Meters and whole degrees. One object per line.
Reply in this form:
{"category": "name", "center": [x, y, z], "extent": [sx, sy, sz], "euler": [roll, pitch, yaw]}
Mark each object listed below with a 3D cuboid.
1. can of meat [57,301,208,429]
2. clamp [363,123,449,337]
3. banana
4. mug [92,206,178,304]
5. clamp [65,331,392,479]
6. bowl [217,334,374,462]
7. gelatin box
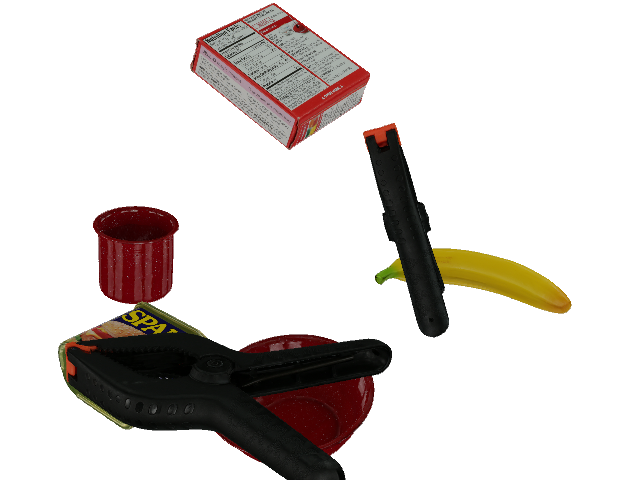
{"category": "can of meat", "center": [-0.150, 0.101, 0.867], "extent": [0.102, 0.057, 0.083], "euler": [23, 34, 38]}
{"category": "clamp", "center": [0.072, -0.006, 0.866], "extent": [0.039, 0.171, 0.120], "euler": [-20, 20, 3]}
{"category": "banana", "center": [0.159, 0.040, 1.100], "extent": [0.198, 0.037, 0.069], "euler": [7, 42, 12]}
{"category": "mug", "center": [-0.213, 0.013, 1.191], "extent": [0.093, 0.081, 0.117], "euler": [-19, 35, -39]}
{"category": "clamp", "center": [-0.059, 0.090, 0.682], "extent": [0.210, 0.036, 0.164], "euler": [11, 23, 17]}
{"category": "bowl", "center": [-0.027, 0.163, 1.023], "extent": [0.162, 0.055, 0.162], "euler": [-4, 37, 3]}
{"category": "gelatin box", "center": [-0.026, -0.106, 0.676], "extent": [0.089, 0.030, 0.073], "euler": [39, 49, 17]}
